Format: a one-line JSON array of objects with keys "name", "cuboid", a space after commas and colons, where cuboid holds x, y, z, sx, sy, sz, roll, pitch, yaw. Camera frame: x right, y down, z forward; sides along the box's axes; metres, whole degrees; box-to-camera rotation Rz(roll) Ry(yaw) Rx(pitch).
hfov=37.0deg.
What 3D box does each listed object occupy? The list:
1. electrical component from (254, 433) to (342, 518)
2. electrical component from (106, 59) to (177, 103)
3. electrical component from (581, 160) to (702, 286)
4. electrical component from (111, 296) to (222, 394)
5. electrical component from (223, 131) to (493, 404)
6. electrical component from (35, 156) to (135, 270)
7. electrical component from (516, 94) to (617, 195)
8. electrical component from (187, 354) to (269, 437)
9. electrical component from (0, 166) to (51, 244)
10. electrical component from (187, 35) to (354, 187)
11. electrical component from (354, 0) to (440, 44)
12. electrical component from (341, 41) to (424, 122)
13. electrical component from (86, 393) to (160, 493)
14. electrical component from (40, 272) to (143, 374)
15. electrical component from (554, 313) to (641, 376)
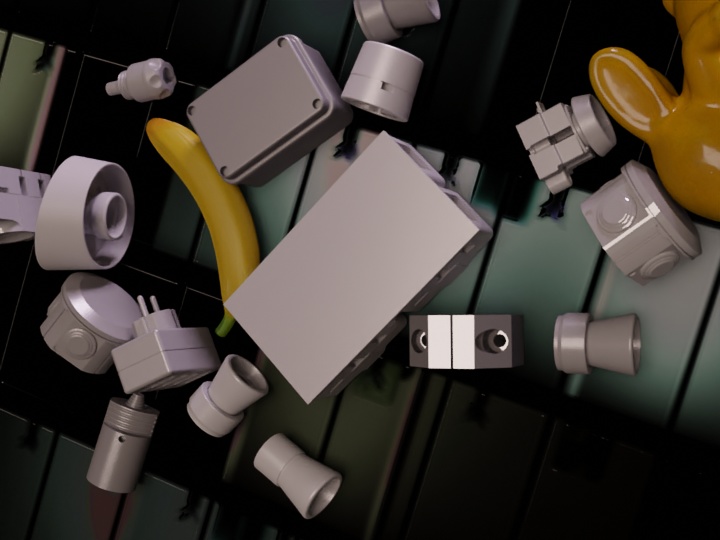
[{"name": "electrical component", "cuboid": [-0.052, 0.161, 0.860, 0.065, 0.044, 0.044, 36, 101, 24]}, {"name": "electrical component", "cuboid": [-0.191, -0.161, 0.928, 0.061, 0.035, 0.035, -7, 86, 24]}, {"name": "electrical component", "cuboid": [0.196, -0.032, 0.746, 0.051, 0.080, 0.080, -37, 76, 22]}, {"name": "electrical component", "cuboid": [-0.164, 0.056, 0.883, 0.047, 0.083, 0.075, -25, 79, 19]}, {"name": "electrical component", "cuboid": [0.000, 0.000, 0.833, 0.186, 0.060, 0.105, -46, 73, 14]}, {"name": "electrical component", "cuboid": [-0.234, -0.046, 0.909, 0.064, 0.099, 0.099, 5, 90, 15]}, {"name": "electrical component", "cuboid": [0.152, -0.097, 0.784, 0.055, 0.048, 0.066, -27, 78, 26]}, {"name": "electrical component", "cuboid": [-0.109, 0.103, 0.881, 0.055, 0.045, 0.045, -47, 73, 14]}, {"name": "electrical component", "cuboid": [-0.313, -0.055, 0.942, 0.050, 0.089, 0.055, -13, 84, 21]}, {"name": "electrical component", "cuboid": [-0.073, -0.126, 0.867, 0.113, 0.057, 0.078, -33, 77, 17]}, {"name": "electrical component", "cuboid": [0.029, -0.204, 0.836, 0.055, 0.045, 0.045, -19, 82, 20]}, {"name": "electrical component", "cuboid": [0.019, -0.146, 0.834, 0.055, 0.055, 0.047, 21, 92, 21]}, {"name": "electrical component", "cuboid": [-0.200, 0.143, 0.917, 0.043, 0.043, 0.081, 20, 95, 21]}, {"name": "electrical component", "cuboid": [-0.225, 0.044, 0.911, 0.080, 0.080, 0.051, 48, 110, 16]}, {"name": "electrical component", "cuboid": [0.171, 0.053, 0.772, 0.055, 0.045, 0.045, 0, 88, 22]}]
